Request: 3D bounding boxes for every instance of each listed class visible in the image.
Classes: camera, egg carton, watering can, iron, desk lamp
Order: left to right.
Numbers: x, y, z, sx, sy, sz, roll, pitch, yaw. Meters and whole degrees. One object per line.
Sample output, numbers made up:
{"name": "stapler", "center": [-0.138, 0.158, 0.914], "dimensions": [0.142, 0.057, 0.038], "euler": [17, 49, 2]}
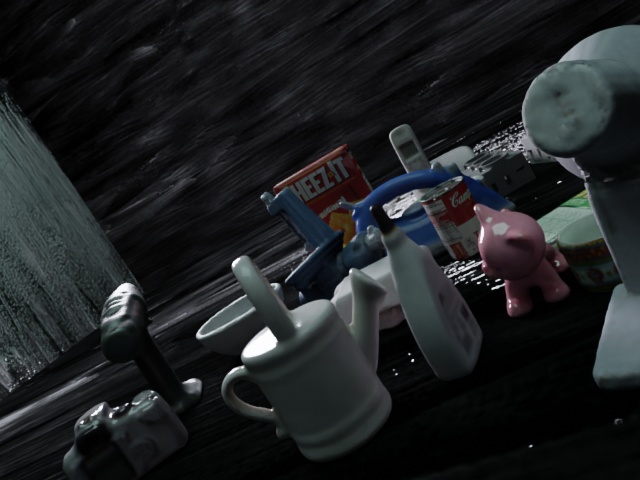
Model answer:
{"name": "camera", "center": [-0.265, 0.256, 0.771], "dimensions": [0.143, 0.101, 0.136], "euler": [-33, 9, -11]}
{"name": "watering can", "center": [-0.016, 0.093, 0.535], "dimensions": [0.173, 0.194, 0.100], "euler": [-35, 10, -24]}
{"name": "egg carton", "center": [0.081, 0.071, 0.742], "dimensions": [0.150, 0.069, 0.107], "euler": [-29, 9, 16]}
{"name": "iron", "center": [0.161, -0.050, 0.912], "dimensions": [0.258, 0.141, 0.119], "euler": [-28, 10, 21]}
{"name": "desk lamp", "center": [0.224, -0.041, 0.408], "dimensions": [0.117, 0.213, 0.204], "euler": [-23, 12, 41]}

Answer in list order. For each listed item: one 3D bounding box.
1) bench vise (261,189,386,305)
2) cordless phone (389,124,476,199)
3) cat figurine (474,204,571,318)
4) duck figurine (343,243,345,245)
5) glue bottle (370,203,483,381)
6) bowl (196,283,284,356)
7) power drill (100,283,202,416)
{"name": "bench vise", "center": [0.012, -0.001, 0.881], "dimensions": [0.207, 0.220, 0.122], "euler": [-26, 10, 27]}
{"name": "cordless phone", "center": [0.237, -0.170, 1.181], "dimensions": [0.147, 0.185, 0.094], "euler": [-29, 9, 13]}
{"name": "cat figurine", "center": [0.193, 0.007, 0.565], "dimensions": [0.067, 0.118, 0.128], "euler": [-27, 10, 26]}
{"name": "duck figurine", "center": [0.033, 0.037, 1.039], "dimensions": [0.078, 0.086, 0.104], "euler": [-37, 11, -32]}
{"name": "glue bottle", "center": [0.093, 0.040, 0.530], "dimensions": [0.037, 0.173, 0.078], "euler": [-25, 11, 33]}
{"name": "bowl", "center": [-0.123, 0.148, 0.983], "dimensions": [0.167, 0.075, 0.167], "euler": [-30, 9, 6]}
{"name": "power drill", "center": [-0.273, 0.173, 0.904], "dimensions": [0.075, 0.208, 0.229], "euler": [-32, 9, -7]}
